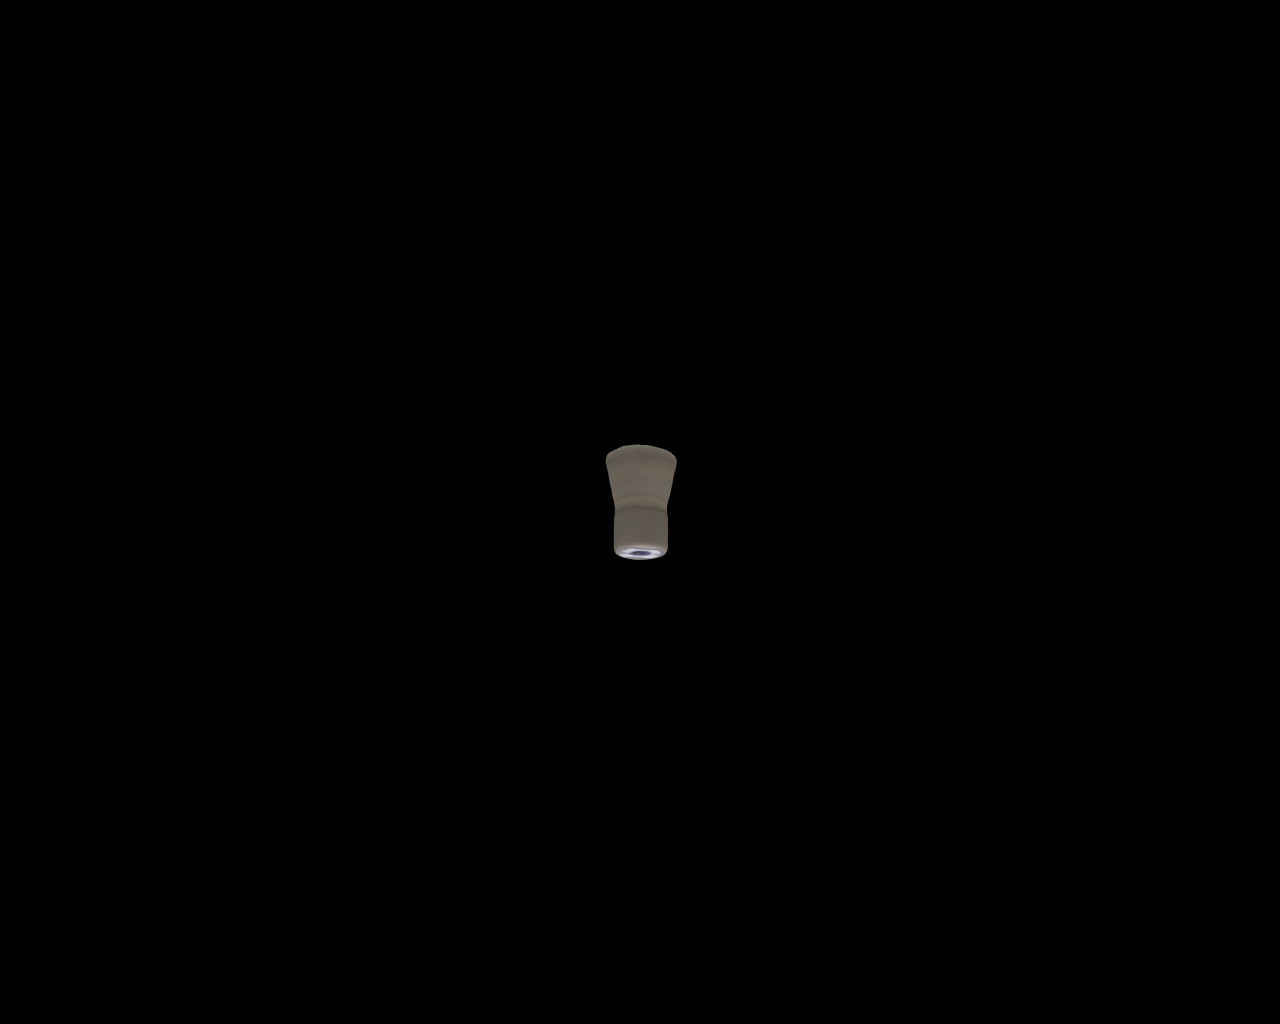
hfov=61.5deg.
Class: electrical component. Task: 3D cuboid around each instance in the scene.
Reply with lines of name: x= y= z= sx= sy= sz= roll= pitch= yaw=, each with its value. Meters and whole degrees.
electrical component: x=0.001 y=-0.003 z=0.650 sx=0.044 sy=0.065 sz=0.044 roll=0 pitch=-19 yaw=0
